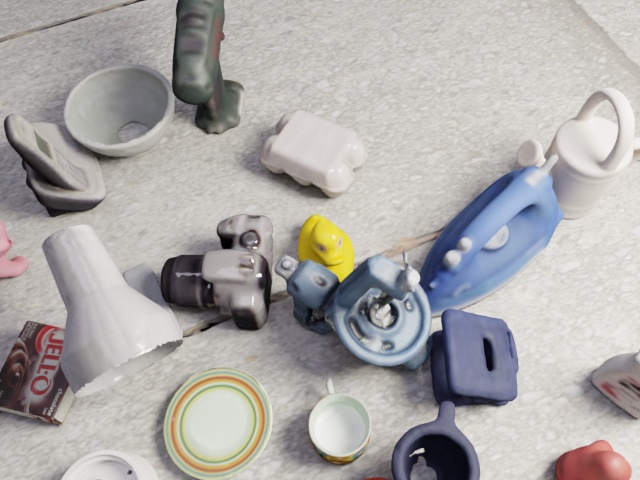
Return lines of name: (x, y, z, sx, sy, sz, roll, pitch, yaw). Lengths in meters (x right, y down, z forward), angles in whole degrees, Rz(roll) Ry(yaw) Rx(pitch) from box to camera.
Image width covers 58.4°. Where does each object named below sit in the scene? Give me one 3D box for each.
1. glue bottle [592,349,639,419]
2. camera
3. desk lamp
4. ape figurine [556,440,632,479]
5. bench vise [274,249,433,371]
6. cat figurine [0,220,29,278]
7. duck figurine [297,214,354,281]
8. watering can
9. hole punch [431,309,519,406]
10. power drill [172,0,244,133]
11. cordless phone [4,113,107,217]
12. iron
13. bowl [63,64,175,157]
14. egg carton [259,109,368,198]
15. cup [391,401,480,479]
glue bottle: (0.369, 0.149, 0.634, 0.078, 0.173, 0.037, 36, 68, 19)
camera: (-0.133, 0.035, 0.747, 0.136, 0.101, 0.143, 2, 62, 2)
desk lamp: (-0.236, 0.086, 0.658, 0.118, 0.214, 0.203, -28, 65, -13)
ape figurine: (0.306, 0.255, 0.625, 0.076, 0.092, 0.078, 25, 65, 14)
bench vise: (0.036, 0.072, 0.657, 0.207, 0.220, 0.121, 9, 62, 7)
cat figurine: (-0.451, 0.021, 0.753, 0.067, 0.118, 0.128, 18, 64, 11)
duck figurine: (0.007, 0.003, 0.770, 0.077, 0.086, 0.104, -19, 63, -8)
watering can: (0.353, -0.115, 0.764, 0.173, 0.194, 0.100, -28, 64, -13)
hole punch: (0.189, 0.140, 0.689, 0.101, 0.091, 0.108, 0, 62, 1)
power drill: (-0.167, -0.273, 0.852, 0.075, 0.208, 0.229, 0, 62, 2)
cordless phone: (-0.379, -0.131, 0.794, 0.094, 0.185, 0.147, -25, 64, -11)
iron: (0.213, -0.004, 0.738, 0.259, 0.141, 0.118, -40, 68, -18)
bowl: (-0.299, -0.187, 0.885, 0.167, 0.075, 0.167, 0, 62, 1)
egg carton: (-0.009, -0.128, 0.850, 0.150, 0.069, 0.107, 23, 65, 13)
cup: (0.124, 0.243, 0.634, 0.091, 0.095, 0.118, 14, 63, 9)
